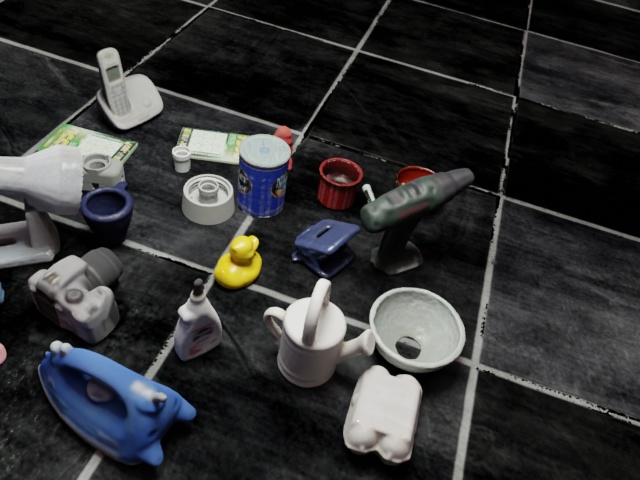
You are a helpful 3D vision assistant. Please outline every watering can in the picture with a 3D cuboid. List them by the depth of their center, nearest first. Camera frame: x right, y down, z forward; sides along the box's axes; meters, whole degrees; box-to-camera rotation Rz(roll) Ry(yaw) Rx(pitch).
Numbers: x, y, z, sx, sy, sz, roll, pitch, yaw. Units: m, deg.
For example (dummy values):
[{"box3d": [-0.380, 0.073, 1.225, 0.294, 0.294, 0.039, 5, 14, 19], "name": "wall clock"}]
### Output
[{"box3d": [-0.002, 0.140, 0.897, 0.173, 0.194, 0.101, 3, 46, -8], "name": "watering can"}]

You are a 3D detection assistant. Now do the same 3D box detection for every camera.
[{"box3d": [-0.385, 0.074, 0.949, 0.143, 0.101, 0.137, 28, 47, 16], "name": "camera"}]

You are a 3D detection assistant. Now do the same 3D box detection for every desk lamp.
[{"box3d": [-0.500, -0.061, 0.978, 0.204, 0.213, 0.117, -11, 49, -21], "name": "desk lamp"}]

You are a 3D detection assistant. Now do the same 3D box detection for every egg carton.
[{"box3d": [0.097, 0.267, 0.881, 0.107, 0.069, 0.150, 16, 45, 5], "name": "egg carton"}]

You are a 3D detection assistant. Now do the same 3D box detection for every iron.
[{"box3d": [-0.309, 0.205, 0.808, 0.258, 0.141, 0.119, 24, 46, 12], "name": "iron"}]

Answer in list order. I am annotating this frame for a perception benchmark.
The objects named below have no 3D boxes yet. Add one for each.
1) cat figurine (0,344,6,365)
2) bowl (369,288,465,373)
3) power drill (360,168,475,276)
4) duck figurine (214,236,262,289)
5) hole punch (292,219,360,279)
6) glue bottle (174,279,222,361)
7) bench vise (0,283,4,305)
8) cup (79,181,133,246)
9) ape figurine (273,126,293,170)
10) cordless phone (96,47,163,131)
[{"box3d": [-0.524, 0.168, 0.817, 0.067, 0.118, 0.128, 18, 45, 6], "name": "cat figurine"}, {"box3d": [0.160, 0.167, 0.988, 0.167, 0.075, 0.167, 6, 45, -6], "name": "bowl"}, {"box3d": [0.174, -0.035, 1.093, 0.230, 0.208, 0.075, -17, 51, -25], "name": "power drill"}, {"box3d": [-0.148, 0.033, 1.048, 0.077, 0.086, 0.105, 32, 49, 19], "name": "duck figurine"}, {"box3d": [0.010, 0.004, 1.105, 0.101, 0.091, 0.109, 35, 49, 21], "name": "hole punch"}, {"box3d": [-0.190, 0.119, 0.893, 0.078, 0.173, 0.037, -27, 56, -32], "name": "glue bottle"}, {"box3d": [-0.601, 0.053, 0.842, 0.208, 0.220, 0.121, -22, 54, -29], "name": "bench vise"}, {"box3d": [-0.388, -0.046, 1.070, 0.091, 0.095, 0.118, 14, 45, 3], "name": "cup"}, {"box3d": [-0.086, -0.216, 1.299, 0.076, 0.092, 0.078, 28, 47, 16], "name": "ape figurine"}, {"box3d": [-0.436, -0.354, 1.297, 0.094, 0.185, 0.148, 31, 48, 18], "name": "cordless phone"}]
